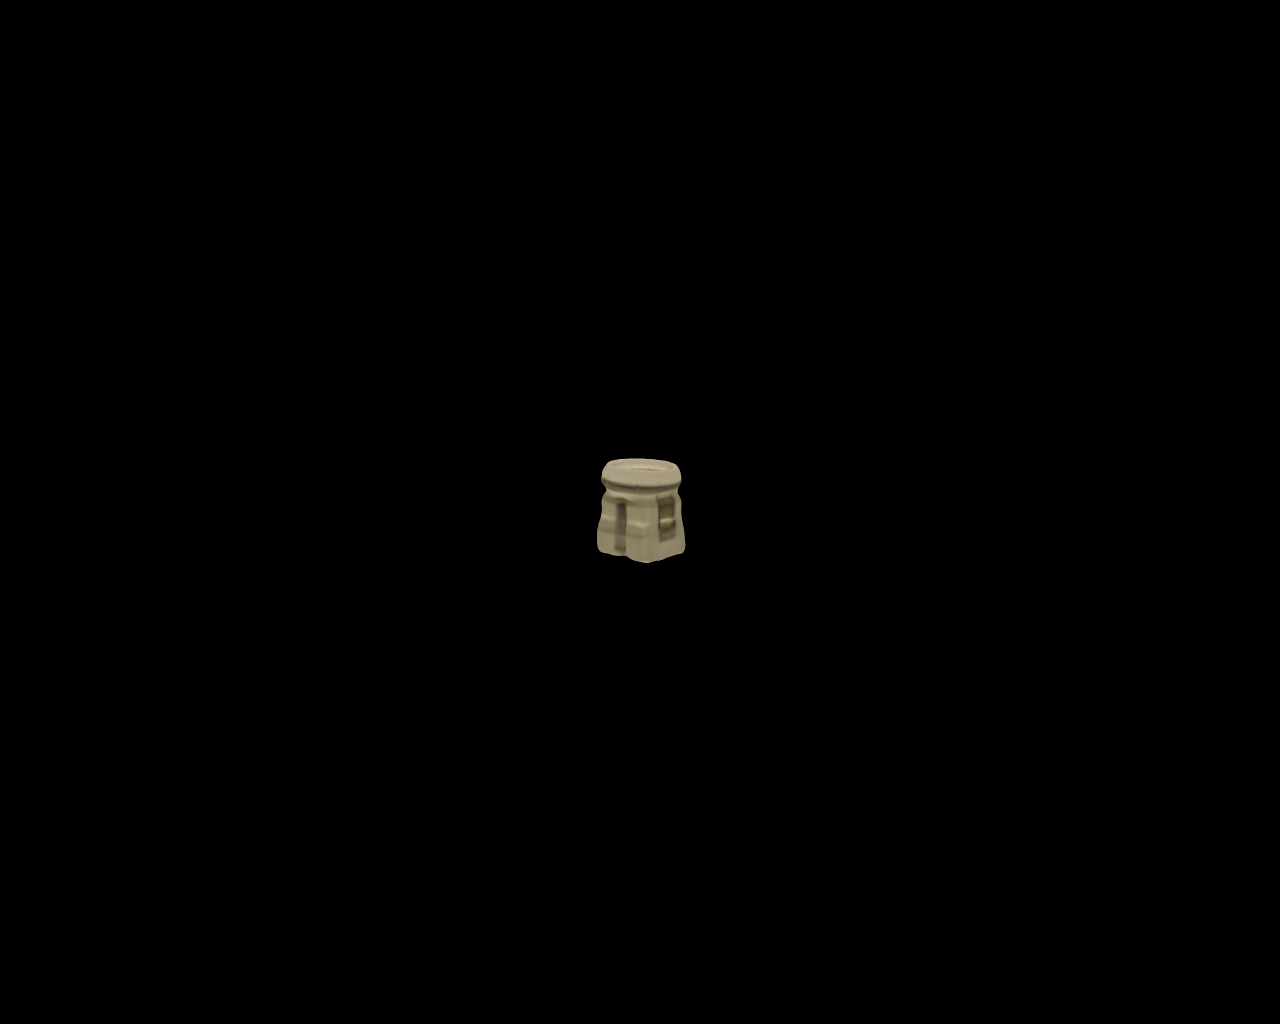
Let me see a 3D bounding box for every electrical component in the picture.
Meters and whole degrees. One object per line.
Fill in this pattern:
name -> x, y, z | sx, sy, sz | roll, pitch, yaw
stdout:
electrical component -> 0.001, -0.003, 0.650 | 0.066, 0.055, 0.048 | 11, 17, 42
